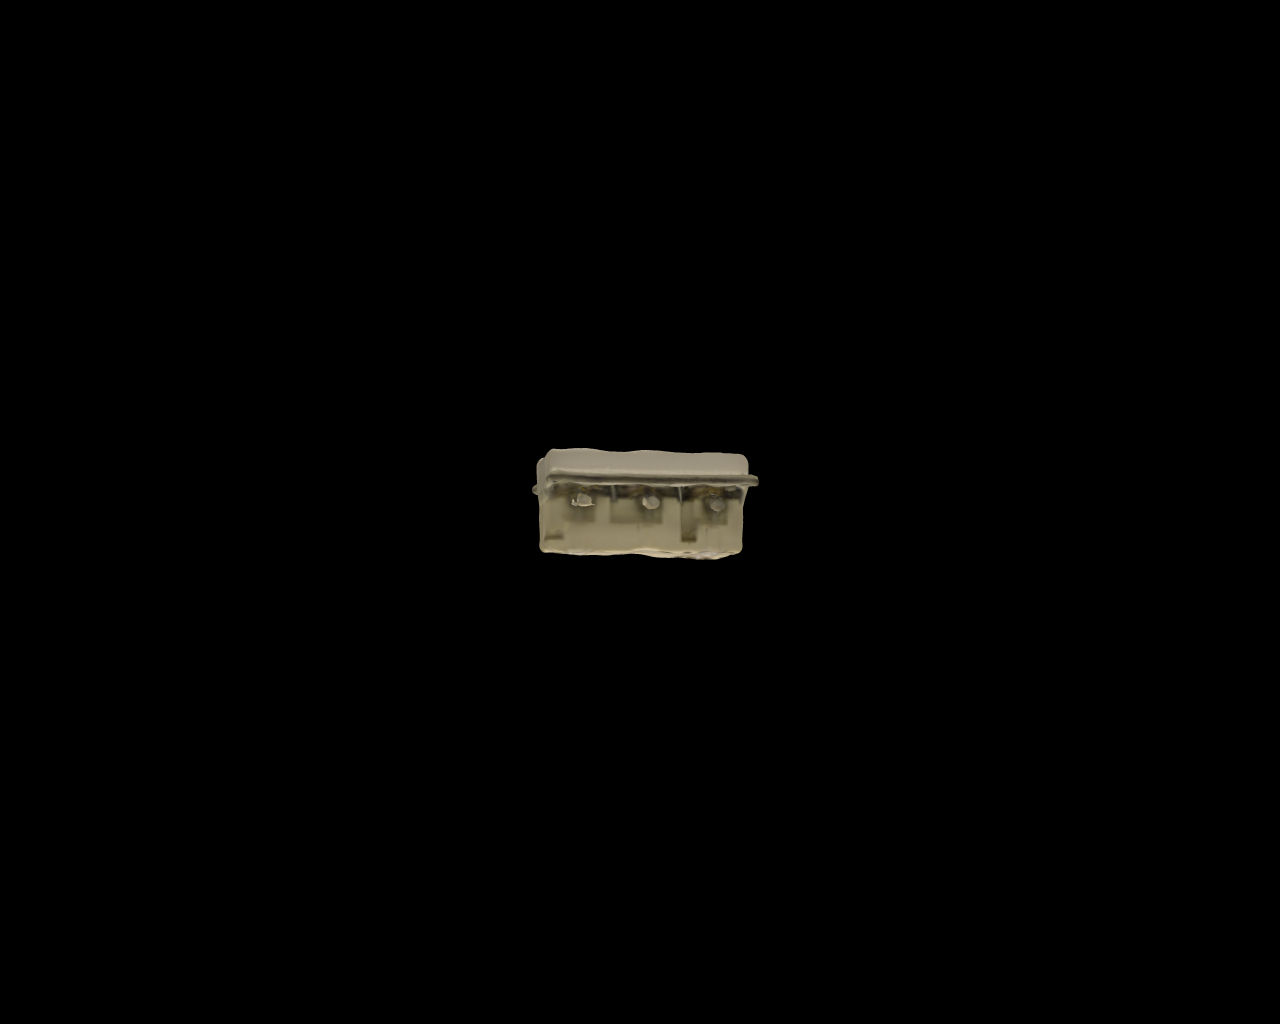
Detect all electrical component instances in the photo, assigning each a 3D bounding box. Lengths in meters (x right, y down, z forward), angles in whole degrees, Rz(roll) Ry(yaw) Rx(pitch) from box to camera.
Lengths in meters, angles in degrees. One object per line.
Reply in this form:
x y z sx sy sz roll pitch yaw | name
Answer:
0.001 -0.003 0.650 0.121 0.063 0.078 2 -7 -14 | electrical component
